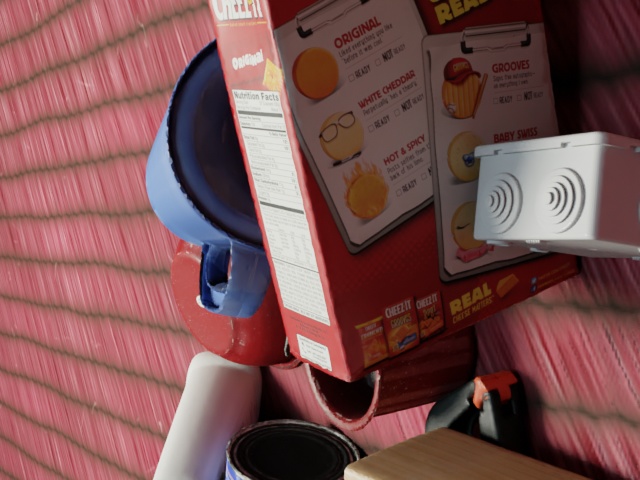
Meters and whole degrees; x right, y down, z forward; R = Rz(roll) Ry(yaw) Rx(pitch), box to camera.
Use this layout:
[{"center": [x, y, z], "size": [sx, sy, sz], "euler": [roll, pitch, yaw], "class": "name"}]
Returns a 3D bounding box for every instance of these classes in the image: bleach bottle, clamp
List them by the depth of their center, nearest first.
[{"center": [0.097, 0.164, 0.675], "size": [0.120, 0.039, 0.172], "euler": [42, 132, 33], "class": "clamp"}, {"center": [-0.102, 0.193, 0.852], "size": [0.250, 0.068, 0.103], "euler": [-72, -12, -65], "class": "bleach bottle"}]

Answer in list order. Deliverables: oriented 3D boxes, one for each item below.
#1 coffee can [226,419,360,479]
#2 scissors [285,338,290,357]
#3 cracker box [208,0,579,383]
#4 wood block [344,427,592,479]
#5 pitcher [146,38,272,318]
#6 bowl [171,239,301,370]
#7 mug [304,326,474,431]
[{"center": [-0.026, 0.226, 0.829], "size": [0.103, 0.102, 0.140], "euler": [33, 124, 52], "class": "coffee can"}, {"center": [-0.005, 0.001, 0.738], "size": [0.201, 0.016, 0.096], "euler": [-92, 23, -74], "class": "scissors"}, {"center": [0.042, -0.057, 0.556], "size": [0.072, 0.164, 0.214], "euler": [13, 120, 57], "class": "cracker box"}, {"center": [0.115, 0.177, 0.560], "size": [0.206, 0.090, 0.091], "euler": [12, 107, 46], "class": "wood block"}, {"center": [-0.054, -0.043, 0.715], "size": [0.145, 0.149, 0.243], "euler": [56, 166, -6], "class": "pitcher"}, {"center": [-0.077, 0.043, 0.887], "size": [0.162, 0.055, 0.162], "euler": [34, 136, 41], "class": "bowl"}, {"center": [0.047, 0.060, 0.690], "size": [0.093, 0.081, 0.117], "euler": [43, 132, 48], "class": "mug"}]
